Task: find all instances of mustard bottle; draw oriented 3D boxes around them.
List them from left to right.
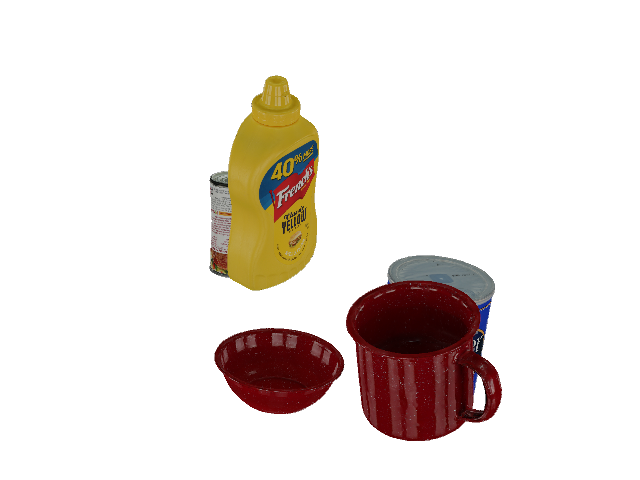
[{"bbox_3d":[-0.040,-0.055,0.935,0.058,0.192,0.096,27,42,31],"label":"mustard bottle"}]

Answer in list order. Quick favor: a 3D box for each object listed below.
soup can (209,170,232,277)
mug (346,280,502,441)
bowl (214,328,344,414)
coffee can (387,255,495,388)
[{"bbox_3d":[-0.085,-0.018,1.136,0.068,0.102,0.068,1,17,-1],"label":"soup can"},{"bbox_3d":[0.077,0.090,0.750,0.117,0.081,0.093,19,39,36],"label":"mug"},{"bbox_3d":[-0.052,0.169,1.332,0.162,0.055,0.162,4,22,-2],"label":"bowl"},{"bbox_3d":[0.108,0.098,1.042,0.103,0.140,0.103,5,23,-2],"label":"coffee can"}]
